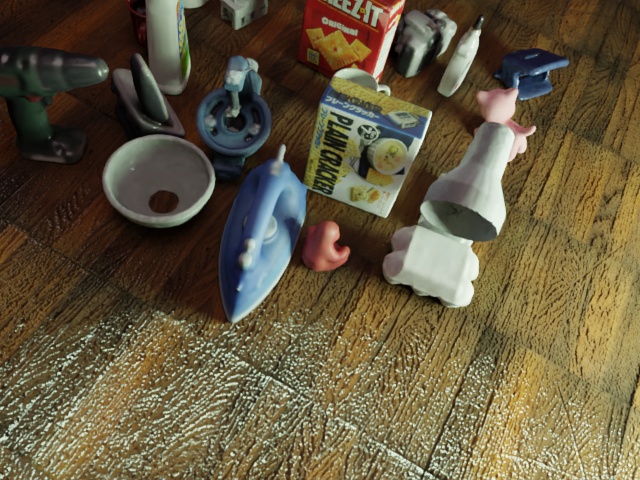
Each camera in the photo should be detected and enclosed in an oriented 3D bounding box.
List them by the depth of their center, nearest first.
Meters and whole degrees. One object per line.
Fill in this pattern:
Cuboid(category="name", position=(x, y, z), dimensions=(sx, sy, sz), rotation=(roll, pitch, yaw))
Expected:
Cuboid(category="camera", position=(0.186, -0.429, 1.167), dimensions=(0.136, 0.101, 0.143), rotation=(42, 62, 14))

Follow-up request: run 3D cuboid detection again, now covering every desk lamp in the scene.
Cuboid(category="desk lamp", position=(0.229, -0.073, 0.906), dimensions=(0.118, 0.213, 0.203), rotation=(25, 59, 5))

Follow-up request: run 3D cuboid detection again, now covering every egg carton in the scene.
Cuboid(category="egg carton", position=(0.177, 0.042, 0.915), dimensions=(0.150, 0.069, 0.107), rotation=(21, 59, 2))

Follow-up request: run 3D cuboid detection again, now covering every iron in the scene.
Cuboid(category="iron", position=(-0.091, -0.015, 0.857), dimensions=(0.118, 0.141, 0.258), rotation=(15, 59, -1))

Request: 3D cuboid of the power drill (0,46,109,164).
Cuboid(category="power drill", position=(-0.423, -0.209, 0.869), dimensions=(0.230, 0.208, 0.075), rotation=(5, 60, -7))

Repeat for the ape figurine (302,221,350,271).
Cuboid(category="ape figurine", position=(0.008, 0.003, 0.893), dimensions=(0.076, 0.092, 0.077), rotation=(-30, 69, -23))

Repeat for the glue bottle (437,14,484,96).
Cuboid(category="glue bottle", position=(0.278, -0.360, 1.102), dimensions=(0.037, 0.173, 0.078), rotation=(30, 60, 8))

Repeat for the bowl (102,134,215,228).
Cuboid(category="bowl", position=(-0.251, -0.081, 0.905), dimensions=(0.167, 0.075, 0.167), rotation=(5, 60, -8))

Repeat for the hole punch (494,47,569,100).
Cuboid(category="hole punch", position=(0.431, -0.356, 1.175), dimensions=(0.109, 0.091, 0.101), rotation=(-21, 66, -20))

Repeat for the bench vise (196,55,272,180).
Cuboid(category="bench vise", position=(-0.143, -0.233, 0.927), dimensions=(0.121, 0.220, 0.207), rotation=(-5, 62, -13))

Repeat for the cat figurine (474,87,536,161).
Cuboid(category="cat figurine", position=(0.345, -0.229, 1.071), dimensions=(0.067, 0.118, 0.127), rotation=(-38, 73, -26))

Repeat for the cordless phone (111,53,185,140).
Cuboid(category="cordless phone", position=(-0.287, -0.249, 0.930), dimensions=(0.094, 0.185, 0.147), rotation=(-27, 68, -23))

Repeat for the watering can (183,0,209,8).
Cuboid(category="watering can", position=(-0.263, -0.568, 1.111), dimensions=(0.101, 0.194, 0.172), rotation=(-7, 62, -14))
